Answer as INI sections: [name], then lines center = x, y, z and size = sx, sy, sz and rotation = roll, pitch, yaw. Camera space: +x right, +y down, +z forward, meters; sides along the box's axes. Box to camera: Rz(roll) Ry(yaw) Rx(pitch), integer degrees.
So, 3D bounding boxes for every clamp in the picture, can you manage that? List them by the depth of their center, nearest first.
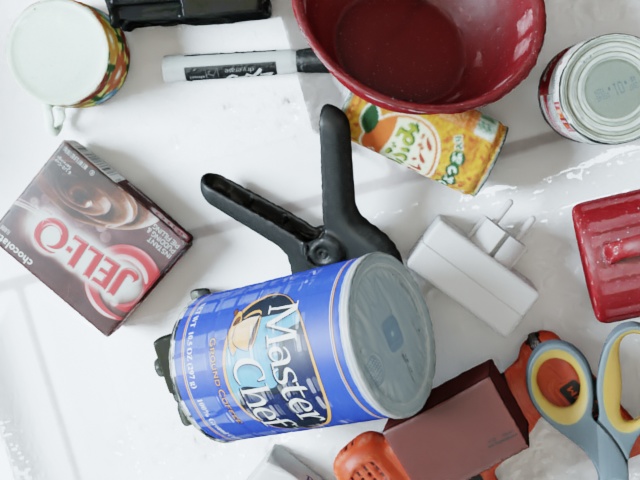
[clamp]
center = -0.005, 0.001, 0.728
size = 0.120, 0.039, 0.171
rotation = -15, 107, 33

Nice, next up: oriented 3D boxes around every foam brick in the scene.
[foam brick]
center = 0.088, 0.121, 0.681
size = 0.078, 0.051, 0.053
rotation = -29, 91, 11

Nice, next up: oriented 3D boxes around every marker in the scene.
[marker]
center = -0.048, -0.121, 0.735
size = 0.121, 0.020, 0.020
rotation = -2, 96, 5

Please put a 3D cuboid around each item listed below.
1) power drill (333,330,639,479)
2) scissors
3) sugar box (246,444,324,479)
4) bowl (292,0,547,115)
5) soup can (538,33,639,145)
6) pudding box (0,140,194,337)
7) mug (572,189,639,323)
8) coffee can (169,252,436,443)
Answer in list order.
[power drill]
center = 0.130, 0.168, 0.734
size = 0.188, 0.057, 0.184
rotation = -41, 92, 8
[scissors]
center = 0.172, 0.149, 0.691
size = 0.096, 0.016, 0.202
rotation = 9, 99, 7
[sugar box]
center = -0.050, 0.245, 0.765
size = 0.093, 0.048, 0.176
rotation = 36, 99, 0
[bowl]
center = 0.057, -0.138, 0.676
size = 0.162, 0.055, 0.162
rotation = 4, 66, -9
[soup can]
center = 0.178, -0.094, 0.676
size = 0.068, 0.102, 0.068
rotation = 1, 97, 5
[pudding box]
center = -0.159, -0.002, 0.749
size = 0.113, 0.039, 0.090
rotation = 41, 99, 0
[mug]
center = 0.209, 0.007, 0.682
size = 0.081, 0.117, 0.093
rotation = -13, 84, 11
[coffee can]
center = -0.011, 0.072, 0.687
size = 0.141, 0.102, 0.103
rotation = -15, 96, 33
